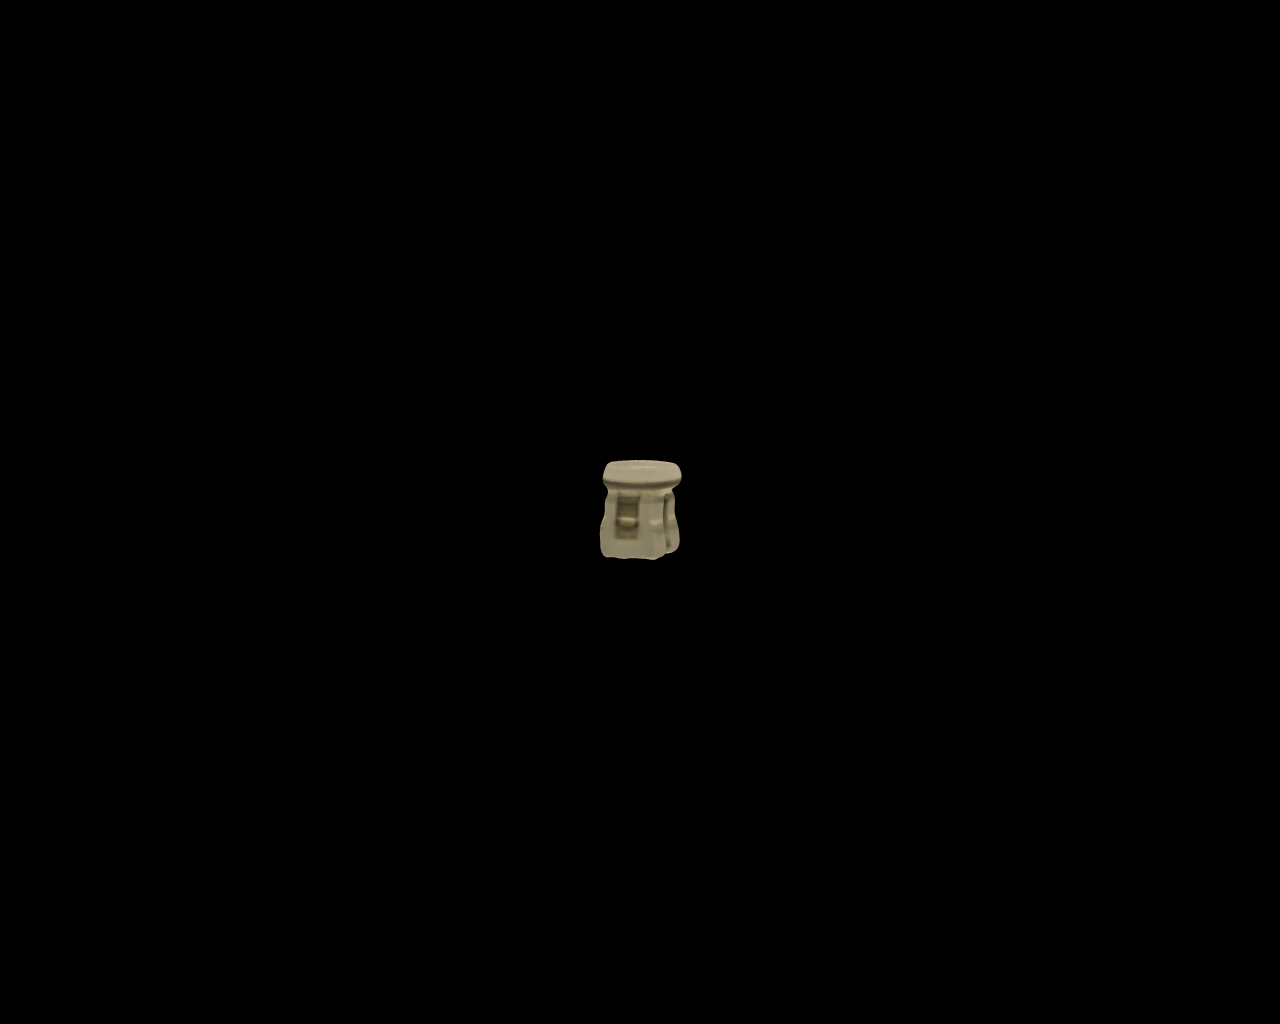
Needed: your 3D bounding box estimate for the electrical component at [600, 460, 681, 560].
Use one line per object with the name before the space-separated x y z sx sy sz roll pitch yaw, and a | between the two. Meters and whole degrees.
electrical component | 0.001 -0.003 0.650 0.048 0.055 0.066 3 8 19
